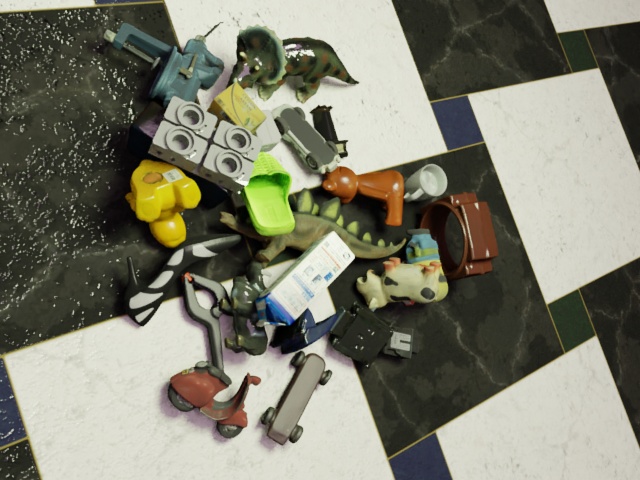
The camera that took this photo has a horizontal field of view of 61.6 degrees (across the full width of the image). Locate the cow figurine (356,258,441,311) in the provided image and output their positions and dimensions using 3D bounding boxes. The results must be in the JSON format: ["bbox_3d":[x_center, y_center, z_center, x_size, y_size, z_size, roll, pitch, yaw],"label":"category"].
[{"bbox_3d":[0.177,0.108,1.240,0.085,0.195,0.127,-17,107,-65],"label":"cow figurine"}]

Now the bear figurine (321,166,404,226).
[{"bbox_3d":[0.100,-0.112,1.292,0.196,0.120,0.131,-2,122,-1],"label":"bear figurine"}]

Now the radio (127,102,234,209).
[{"bbox_3d":[-0.276,-0.165,1.098,0.229,0.131,0.073,37,64,-14],"label":"radio"}]

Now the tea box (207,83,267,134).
[{"bbox_3d":[-0.191,-0.244,1.136,0.098,0.170,0.068,49,64,-10],"label":"tea box"}]

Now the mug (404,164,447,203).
[{"bbox_3d":[0.252,-0.129,1.360,0.080,0.107,0.109,45,67,-10],"label":"mug"}]

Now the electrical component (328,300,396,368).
[{"bbox_3d":[0.085,0.206,1.205,0.134,0.058,0.115,32,92,-17],"label":"electrical component"}]

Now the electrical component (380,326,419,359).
[{"bbox_3d":[0.194,0.246,1.279,0.119,0.048,0.075,18,71,-20],"label":"electrical component"}]

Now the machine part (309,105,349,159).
[{"bbox_3d":[0.021,-0.263,1.320,0.084,0.039,0.138,-17,88,-20],"label":"machine part"}]

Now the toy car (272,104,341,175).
[{"bbox_3d":[-0.035,-0.237,1.262,0.073,0.056,0.202,-39,84,-27],"label":"toy car"}]

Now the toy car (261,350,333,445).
[{"bbox_3d":[-0.050,0.331,1.136,0.089,0.053,0.202,36,61,-10],"label":"toy car"}]

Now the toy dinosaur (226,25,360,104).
[{"bbox_3d":[-0.045,-0.407,1.234,0.405,0.192,0.131,-14,87,-27],"label":"toy dinosaur"}]

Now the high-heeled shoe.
[{"bbox_3d":[-0.264,0.076,1.049,0.249,0.086,0.145,-14,104,-10],"label":"high-heeled shoe"}]

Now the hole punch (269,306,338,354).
[{"bbox_3d":[-0.035,0.189,1.138,0.092,0.142,0.116,36,54,-19],"label":"hole punch"}]

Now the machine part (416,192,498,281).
[{"bbox_3d":[0.328,-0.004,1.314,0.087,0.201,0.201,-8,82,-25],"label":"machine part"}]

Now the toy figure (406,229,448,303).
[{"bbox_3d":[0.253,0.061,1.290,0.082,0.089,0.180,-3,82,-20],"label":"toy figure"}]

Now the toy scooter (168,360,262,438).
[{"bbox_3d":[-0.194,0.293,1.045,0.183,0.075,0.135,40,97,-17],"label":"toy scooter"}]

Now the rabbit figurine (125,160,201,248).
[{"bbox_3d":[-0.317,-0.061,1.054,0.122,0.173,0.163,-35,50,-29],"label":"rabbit figurine"}]

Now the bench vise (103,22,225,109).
[{"bbox_3d":[-0.327,-0.384,1.133,0.240,0.129,0.223,26,69,-26],"label":"bench vise"}]

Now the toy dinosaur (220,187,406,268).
[{"bbox_3d":[-0.002,-0.004,1.211,0.471,0.105,0.198,17,68,-25],"label":"toy dinosaur"}]

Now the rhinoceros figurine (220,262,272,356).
[{"bbox_3d":[-0.139,0.138,1.090,0.112,0.073,0.190,7,70,-30],"label":"rhinoceros figurine"}]
